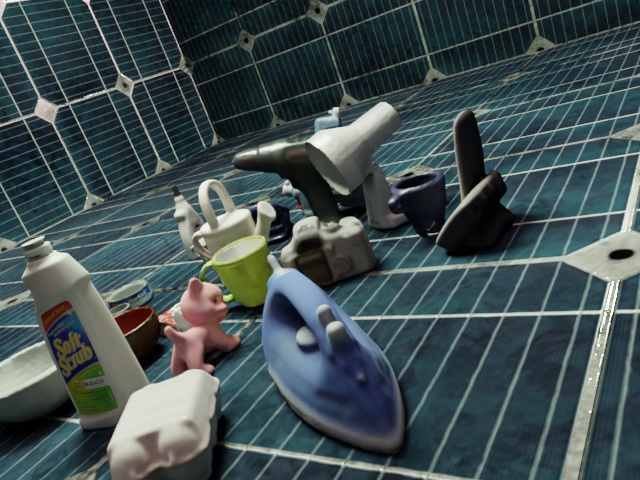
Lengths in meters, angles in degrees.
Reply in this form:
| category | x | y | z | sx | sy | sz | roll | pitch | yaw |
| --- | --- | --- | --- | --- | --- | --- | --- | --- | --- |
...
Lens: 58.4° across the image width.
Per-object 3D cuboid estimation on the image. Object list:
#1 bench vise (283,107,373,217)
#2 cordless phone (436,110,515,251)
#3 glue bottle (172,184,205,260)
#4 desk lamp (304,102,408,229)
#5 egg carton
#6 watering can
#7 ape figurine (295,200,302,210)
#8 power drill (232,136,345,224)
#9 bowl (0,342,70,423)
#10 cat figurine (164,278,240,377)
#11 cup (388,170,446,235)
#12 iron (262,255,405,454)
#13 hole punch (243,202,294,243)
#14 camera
| category | x | y | z | sx | sy | sz | roll | pitch | yaw |
| --- | --- | --- | --- | --- | --- | --- | --- | --- | --- |
| bench vise | 0.013 | -0.151 | 1.196 | 0.207 | 0.220 | 0.121 | -21 | 18 | -2 |
| cordless phone | 0.213 | -0.089 | 0.850 | 0.093 | 0.185 | 0.148 | -7 | 22 | 36 |
| glue bottle | -0.301 | -0.046 | 1.311 | 0.037 | 0.173 | 0.078 | -12 | 20 | 24 |
| desk lamp | 0.097 | -0.129 | 1.050 | 0.203 | 0.214 | 0.117 | -26 | 19 | -15 |
| egg carton | -0.157 | 0.200 | 0.603 | 0.107 | 0.069 | 0.150 | -20 | 18 | 1 |
| watering can | -0.161 | -0.023 | 1.053 | 0.173 | 0.194 | 0.101 | -20 | 18 | 1 |
| ape figurine | -0.026 | -0.114 | 1.339 | 0.078 | 0.092 | 0.076 | -27 | 19 | -18 |
| power drill | -0.037 | -0.107 | 1.141 | 0.229 | 0.209 | 0.075 | -18 | 18 | 9 |
| bowl | -0.413 | 0.213 | 0.838 | 0.167 | 0.075 | 0.167 | -19 | 18 | 7 |
| cat figurine | -0.170 | 0.112 | 0.794 | 0.067 | 0.118 | 0.128 | -10 | 21 | 29 |
| cup | 0.163 | -0.050 | 0.941 | 0.118 | 0.095 | 0.091 | -33 | 22 | -34 |
| iron | 0.003 | 0.101 | 0.598 | 0.119 | 0.142 | 0.257 | -26 | 19 | -15 |
| hole punch | -0.122 | -0.044 | 1.243 | 0.108 | 0.091 | 0.101 | -16 | 19 | 15 |
| camera | 0.009 | 0.003 | 0.944 | 0.143 | 0.101 | 0.137 | -18 | 18 | 7 |
